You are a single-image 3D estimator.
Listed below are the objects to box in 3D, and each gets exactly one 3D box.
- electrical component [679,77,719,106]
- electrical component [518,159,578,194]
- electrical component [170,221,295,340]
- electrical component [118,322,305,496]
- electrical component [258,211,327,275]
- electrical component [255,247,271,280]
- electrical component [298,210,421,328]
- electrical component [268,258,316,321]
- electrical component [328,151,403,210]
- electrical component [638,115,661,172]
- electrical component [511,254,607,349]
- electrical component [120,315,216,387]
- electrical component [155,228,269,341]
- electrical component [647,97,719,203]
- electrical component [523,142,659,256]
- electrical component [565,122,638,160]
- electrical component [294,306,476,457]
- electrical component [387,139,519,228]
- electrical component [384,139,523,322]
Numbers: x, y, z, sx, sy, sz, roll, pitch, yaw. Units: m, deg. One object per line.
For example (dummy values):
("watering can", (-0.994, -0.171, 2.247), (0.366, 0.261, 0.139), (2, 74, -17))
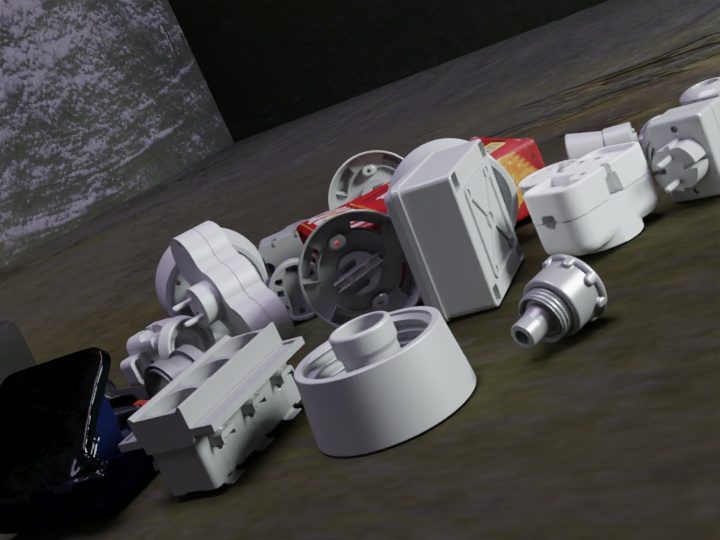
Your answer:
("electrical component", (0.300, -0.128, 0.904), (0.048, 0.062, 0.048), (-22, 13, 5))
("electrical component", (0.168, -0.061, 0.905), (0.055, 0.047, 0.055), (-23, 12, 5))
("electrical component", (-0.126, 0.024, 0.934), (0.074, 0.138, 0.052), (-30, -26, -25))
("electrical component", (-0.091, 0.092, 0.716), (0.079, 0.063, 0.121), (-16, 15, 31))
("electrical component", (-0.061, -0.023, 1.168), (0.089, 0.050, 0.055), (-24, 13, 3))
("electrical component", (-0.129, 0.009, 1.161), (0.056, 0.050, 0.089), (-24, 13, 3))
("electrical component", (0.000, 0.000, 0.855), (0.099, 0.099, 0.064), (-24, 7, 0))
("electrical component", (-0.057, 0.016, 0.995), (0.055, 0.055, 0.047), (-24, 9, -1))
("electrical component", (0.019, -0.078, 1.146), (0.099, 0.099, 0.064), (-22, 6, 8))
("electrical component", (0.262, -0.102, 0.914), (0.048, 0.048, 0.062), (-20, 19, 20))
("electrical component", (0.118, 0.024, 0.662), (0.062, 0.048, 0.048), (-39, 19, -30))
("electrical component", (-0.165, 0.072, 0.955), (0.057, 0.058, 0.078), (-16, 14, 44))
("electrical component", (-0.137, 0.018, 1.021), (0.108, 0.108, 0.060), (-26, 18, -8))
("electrical component", (0.246, -0.083, 0.811), (0.047, 0.065, 0.077), (-10, 19, 49))
("electrical component", (0.178, -0.050, 0.816), (0.095, 0.059, 0.054), (-31, 14, -29))
("electrical component", (0.235, -0.118, 1.035), (0.065, 0.044, 0.044), (-14, 15, 20))
("electrical component", (0.011, 0.061, 0.666), (0.108, 0.060, 0.108), (-23, 13, 5))
("electrical component", (0.082, -0.054, 0.910), (0.108, 0.108, 0.060), (-25, 18, -5))
("electrical component", (0.075, -0.032, 0.820), (0.056, 0.108, 0.108), (-16, 15, 24))
